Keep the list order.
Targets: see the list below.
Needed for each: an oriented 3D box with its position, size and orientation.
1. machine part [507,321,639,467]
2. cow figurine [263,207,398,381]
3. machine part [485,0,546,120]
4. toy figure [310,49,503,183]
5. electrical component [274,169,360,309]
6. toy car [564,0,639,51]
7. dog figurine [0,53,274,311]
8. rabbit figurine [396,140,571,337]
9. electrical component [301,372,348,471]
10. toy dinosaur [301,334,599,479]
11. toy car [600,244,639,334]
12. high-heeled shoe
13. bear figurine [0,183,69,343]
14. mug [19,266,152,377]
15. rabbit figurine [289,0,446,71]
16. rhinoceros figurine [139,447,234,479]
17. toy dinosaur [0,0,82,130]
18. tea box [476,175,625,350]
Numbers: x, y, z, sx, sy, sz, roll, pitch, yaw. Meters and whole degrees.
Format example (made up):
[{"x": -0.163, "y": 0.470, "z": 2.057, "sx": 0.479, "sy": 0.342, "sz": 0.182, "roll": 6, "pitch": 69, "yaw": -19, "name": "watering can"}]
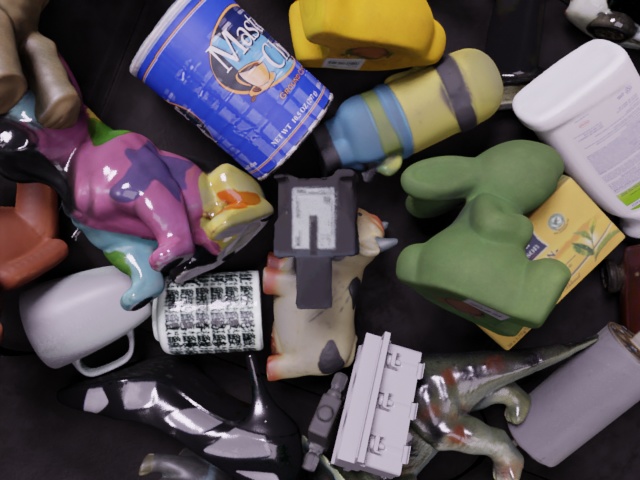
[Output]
[{"x": 0.296, "y": 0.176, "z": 0.607, "sx": 0.079, "sy": 0.079, "sz": 0.243, "roll": 27, "pitch": 118, "yaw": -15, "name": "machine part"}, {"x": 0.007, "y": 0.045, "z": 0.542, "sx": 0.127, "sy": 0.085, "sz": 0.194, "roll": 1, "pitch": 106, "yaw": -3, "name": "cow figurine"}, {"x": 0.189, "y": -0.184, "z": 0.510, "sx": 0.084, "sy": 0.039, "sz": 0.138, "roll": -6, "pitch": 125, "yaw": 3, "name": "machine part"}, {"x": 0.081, "y": -0.112, "z": 0.499, "sx": 0.180, "sy": 0.089, "sz": 0.082, "roll": -23, "pitch": 116, "yaw": -2, "name": "toy figure"}, {"x": -0.001, "y": -0.001, "z": 0.472, "sx": 0.075, "sy": 0.048, "sz": 0.119, "roll": -4, "pitch": 90, "yaw": 9, "name": "electrical component"}, {"x": 0.334, "y": -0.213, "z": 0.519, "sx": 0.202, "sy": 0.056, "sz": 0.073, "roll": 15, "pitch": 99, "yaw": -14, "name": "toy car"}, {"x": -0.168, "y": -0.065, "z": 0.474, "sx": 0.219, "sy": 0.191, "sz": 0.108, "roll": 54, "pitch": 136, "yaw": 4, "name": "dog figurine"}, {"x": 0.151, "y": -0.017, "z": 0.494, "sx": 0.159, "sy": 0.121, "sz": 0.170, "roll": 22, "pitch": 77, "yaw": 17, "name": "rabbit figurine"}, {"x": 0.005, "y": 0.183, "z": 0.542, "sx": 0.021, "sy": 0.094, "sz": 0.063, "roll": 20, "pitch": 149, "yaw": 13, "name": "electrical component"}, {"x": 0.106, "y": 0.209, "z": 0.595, "sx": 0.192, "sy": 0.131, "sz": 0.404, "roll": 38, "pitch": 89, "yaw": -5, "name": "toy dinosaur"}, {"x": 0.378, "y": 0.094, "z": 0.624, "sx": 0.089, "sy": 0.053, "sz": 0.202, "roll": -9, "pitch": 108, "yaw": 17, "name": "toy car"}, {"x": -0.142, "y": 0.194, "z": 0.543, "sx": 0.249, "sy": 0.086, "sz": 0.145, "roll": -10, "pitch": 91, "yaw": 12, "name": "high-heeled shoe"}, {"x": -0.289, "y": 0.010, "z": 0.433, "sx": 0.120, "sy": 0.196, "sz": 0.131, "roll": -4, "pitch": 107, "yaw": -3, "name": "bear figurine"}, {"x": -0.216, "y": 0.077, "z": 0.526, "sx": 0.107, "sy": 0.081, "sz": 0.109, "roll": -23, "pitch": 104, "yaw": -9, "name": "mug"}, {"x": 0.053, "y": -0.236, "z": 0.445, "sx": 0.162, "sy": 0.122, "sz": 0.173, "roll": -2, "pitch": 89, "yaw": 0, "name": "rabbit figurine"}, {"x": -0.127, "y": 0.257, "z": 0.542, "sx": 0.112, "sy": 0.190, "sz": 0.073, "roll": 20, "pitch": 108, "yaw": 6, "name": "rhinoceros figurine"}, {"x": -0.202, "y": -0.246, "z": 0.380, "sx": 0.199, "sy": 0.105, "sz": 0.471, "roll": 32, "pitch": 87, "yaw": 11, "name": "toy dinosaur"}, {"x": 0.216, "y": 0.019, "z": 0.570, "sx": 0.098, "sy": 0.068, "sz": 0.169, "roll": 39, "pitch": 100, "yaw": -17, "name": "tea box"}]
